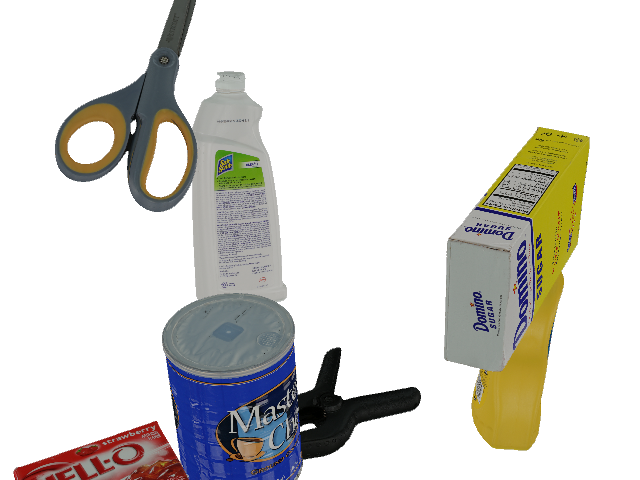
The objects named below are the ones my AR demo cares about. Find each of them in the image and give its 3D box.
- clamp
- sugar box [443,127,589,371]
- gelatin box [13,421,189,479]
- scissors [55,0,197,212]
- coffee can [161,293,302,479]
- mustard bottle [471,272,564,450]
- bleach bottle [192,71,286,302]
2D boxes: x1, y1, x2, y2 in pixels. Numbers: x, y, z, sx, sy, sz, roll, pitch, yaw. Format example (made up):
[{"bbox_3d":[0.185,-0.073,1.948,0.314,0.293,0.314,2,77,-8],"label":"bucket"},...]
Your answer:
[{"bbox_3d":[0.005,0.167,1.091,0.171,0.039,0.120,-21,32,-35],"label":"clamp"},{"bbox_3d":[0.134,0.002,0.712,0.048,0.093,0.176,12,34,22],"label":"sugar box"},{"bbox_3d":[-0.122,0.144,0.603,0.089,0.030,0.073,-16,28,-20],"label":"gelatin box"},{"bbox_3d":[-0.121,-0.108,0.690,0.096,0.202,0.016,0,-28,-10],"label":"scissors"},{"bbox_3d":[-0.068,0.128,0.857,0.103,0.140,0.103,-2,32,1],"label":"coffee can"},{"bbox_3d":[0.165,0.072,0.889,0.058,0.192,0.096,5,26,3],"label":"mustard bottle"},{"bbox_3d":[-0.088,-0.055,1.154,0.102,0.251,0.068,-7,17,-27],"label":"bleach bottle"}]
